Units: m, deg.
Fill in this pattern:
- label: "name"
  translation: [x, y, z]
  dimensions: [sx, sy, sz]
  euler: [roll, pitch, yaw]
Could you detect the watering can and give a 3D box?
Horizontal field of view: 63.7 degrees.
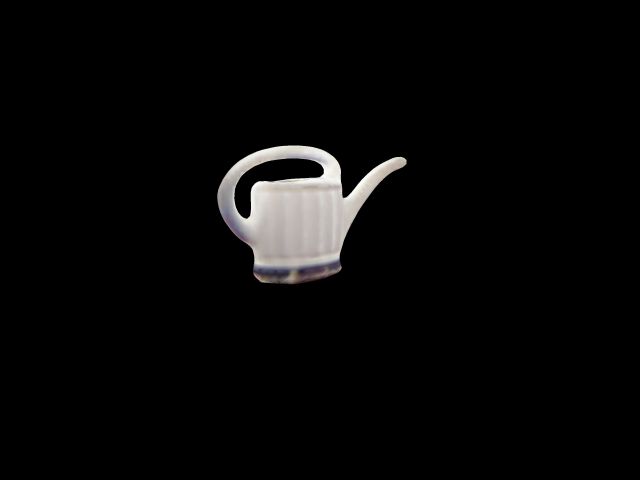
- label: "watering can"
  translation: [0.003, -0.043, 0.850]
  dimensions: [0.349, 0.223, 0.104]
  euler: [-5, 9, -27]
